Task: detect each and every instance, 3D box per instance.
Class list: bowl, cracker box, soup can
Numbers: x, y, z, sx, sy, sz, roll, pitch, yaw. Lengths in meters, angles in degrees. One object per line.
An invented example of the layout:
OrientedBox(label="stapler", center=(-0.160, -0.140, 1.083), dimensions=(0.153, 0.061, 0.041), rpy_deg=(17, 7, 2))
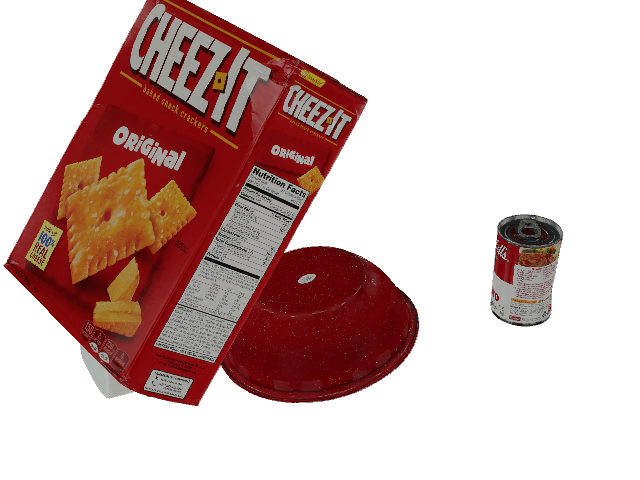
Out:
OrientedBox(label="bowl", center=(-0.006, 0.052, 0.831), dimensions=(0.162, 0.055, 0.162), rpy_deg=(-8, 33, 5))
OrientedBox(label="cracker box", center=(-0.092, -0.032, 0.662), dimensions=(0.072, 0.214, 0.164), rpy_deg=(22, 9, -47))
OrientedBox(label="soup can", center=(0.220, 0.032, 1.144), dimensions=(0.068, 0.102, 0.068), rpy_deg=(0, 30, 0))

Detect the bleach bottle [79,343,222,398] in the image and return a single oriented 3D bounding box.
OrientedBox(label="bleach bottle", center=(-0.134, 0.103, 1.196), dimensions=(0.250, 0.068, 0.103), rpy_deg=(-12, 33, -26))
